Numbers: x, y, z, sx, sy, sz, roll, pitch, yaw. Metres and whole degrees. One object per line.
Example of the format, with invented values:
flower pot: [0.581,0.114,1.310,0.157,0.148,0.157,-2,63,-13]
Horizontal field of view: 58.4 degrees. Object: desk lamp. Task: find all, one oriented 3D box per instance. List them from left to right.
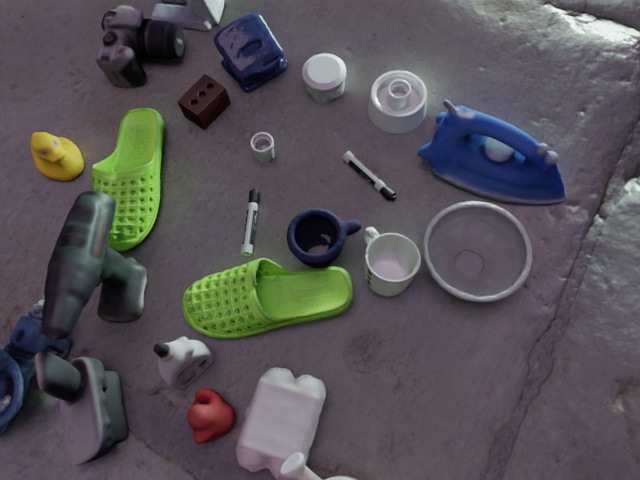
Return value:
desk lamp: [-0.238,-0.498,1.065,0.203,0.213,0.118,8,69,6]

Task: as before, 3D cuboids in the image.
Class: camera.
camera: [-0.336,-0.374,1.081,0.136,0.101,0.143,6,69,5]

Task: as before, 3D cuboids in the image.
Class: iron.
iron: [0.299,-0.146,0.939,0.258,0.141,0.119,24,71,12]

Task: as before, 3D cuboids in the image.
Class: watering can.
watering can: [0.018,0.350,0.726,0.172,0.194,0.101,22,71,11]

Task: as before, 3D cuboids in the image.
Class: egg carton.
egg carton: [-0.057,0.265,0.831,0.107,0.069,0.150,14,70,8]

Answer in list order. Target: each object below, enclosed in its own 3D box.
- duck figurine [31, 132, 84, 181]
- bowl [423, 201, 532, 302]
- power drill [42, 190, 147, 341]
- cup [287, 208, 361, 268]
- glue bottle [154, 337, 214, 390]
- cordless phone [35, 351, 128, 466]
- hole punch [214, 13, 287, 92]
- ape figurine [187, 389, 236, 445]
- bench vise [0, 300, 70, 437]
duck figurine: [-0.477,-0.160,1.011,0.104,0.086,0.077,38,75,16]
bowl: [0.243,0.027,0.908,0.167,0.075,0.167,-1,68,2]
power drill: [-0.331,0.054,0.853,0.075,0.208,0.229,-1,68,3]
cup: [0.008,0.003,0.918,0.118,0.095,0.091,-17,68,-4]
glue bottle: [-0.204,0.169,0.820,0.078,0.173,0.037,-40,72,-12]
cordless phone: [-0.348,0.232,0.796,0.094,0.185,0.147,-21,69,-5]
hole punch: [-0.127,-0.351,1.067,0.109,0.091,0.101,-36,71,-11]
ape figurine: [-0.165,0.255,0.828,0.076,0.092,0.078,17,70,9]
bench vise: [-0.469,0.170,0.807,0.121,0.220,0.207,8,69,6]
